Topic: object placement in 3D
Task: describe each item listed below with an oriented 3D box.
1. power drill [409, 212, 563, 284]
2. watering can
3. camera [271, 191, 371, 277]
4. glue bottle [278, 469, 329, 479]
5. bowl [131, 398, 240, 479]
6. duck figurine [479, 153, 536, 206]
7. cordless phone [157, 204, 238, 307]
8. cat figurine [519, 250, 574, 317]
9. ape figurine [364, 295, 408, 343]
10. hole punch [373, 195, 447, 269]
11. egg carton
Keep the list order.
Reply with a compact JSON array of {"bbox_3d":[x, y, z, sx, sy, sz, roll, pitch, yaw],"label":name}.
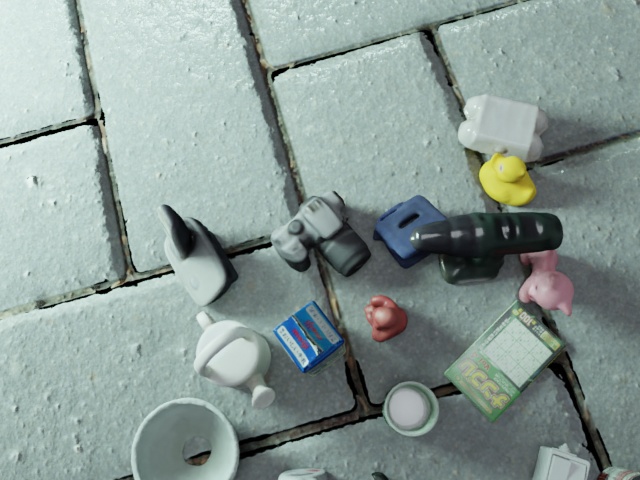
[{"bbox_3d":[0.246,0.011,0.897,0.229,0.208,0.075,-8,74,1],"label":"power drill"},{"bbox_3d":[-0.132,0.179,0.879,0.172,0.194,0.101,27,78,10],"label":"watering can"},{"bbox_3d":[0.009,0.003,0.968,0.143,0.101,0.136,-40,76,-8],"label":"camera"},{"bbox_3d":[-0.029,0.362,0.834,0.078,0.173,0.037,-7,74,2],"label":"glue bottle"},{"bbox_3d":[-0.204,0.335,0.902,0.167,0.075,0.167,-1,75,3],"label":"bowl"},{"bbox_3d":[0.331,-0.110,0.989,0.104,0.086,0.077,41,81,13],"label":"duck figurine"},{"bbox_3d":[-0.211,0.023,0.931,0.094,0.185,0.147,-36,76,-6],"label":"cordless phone"},{"bbox_3d":[0.369,0.062,0.923,0.067,0.118,0.128,3,75,4],"label":"cat figurine"},{"bbox_3d":[0.106,0.128,0.933,0.076,0.092,0.078,16,76,8],"label":"ape figurine"},{"bbox_3d":[0.153,-0.019,0.971,0.109,0.091,0.101,-35,75,-6],"label":"hole punch"},{"bbox_3d":[0.326,-0.198,1.022,0.150,0.069,0.107,14,76,7],"label":"egg carton"}]
